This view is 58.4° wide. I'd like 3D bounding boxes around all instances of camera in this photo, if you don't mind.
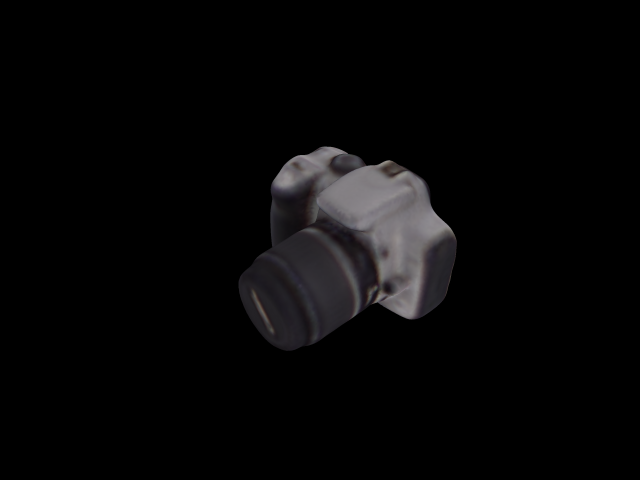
[{"bbox_3d":[0.004,0.001,0.400,0.137,0.101,0.142,-31,50,-30],"label":"camera"}]
